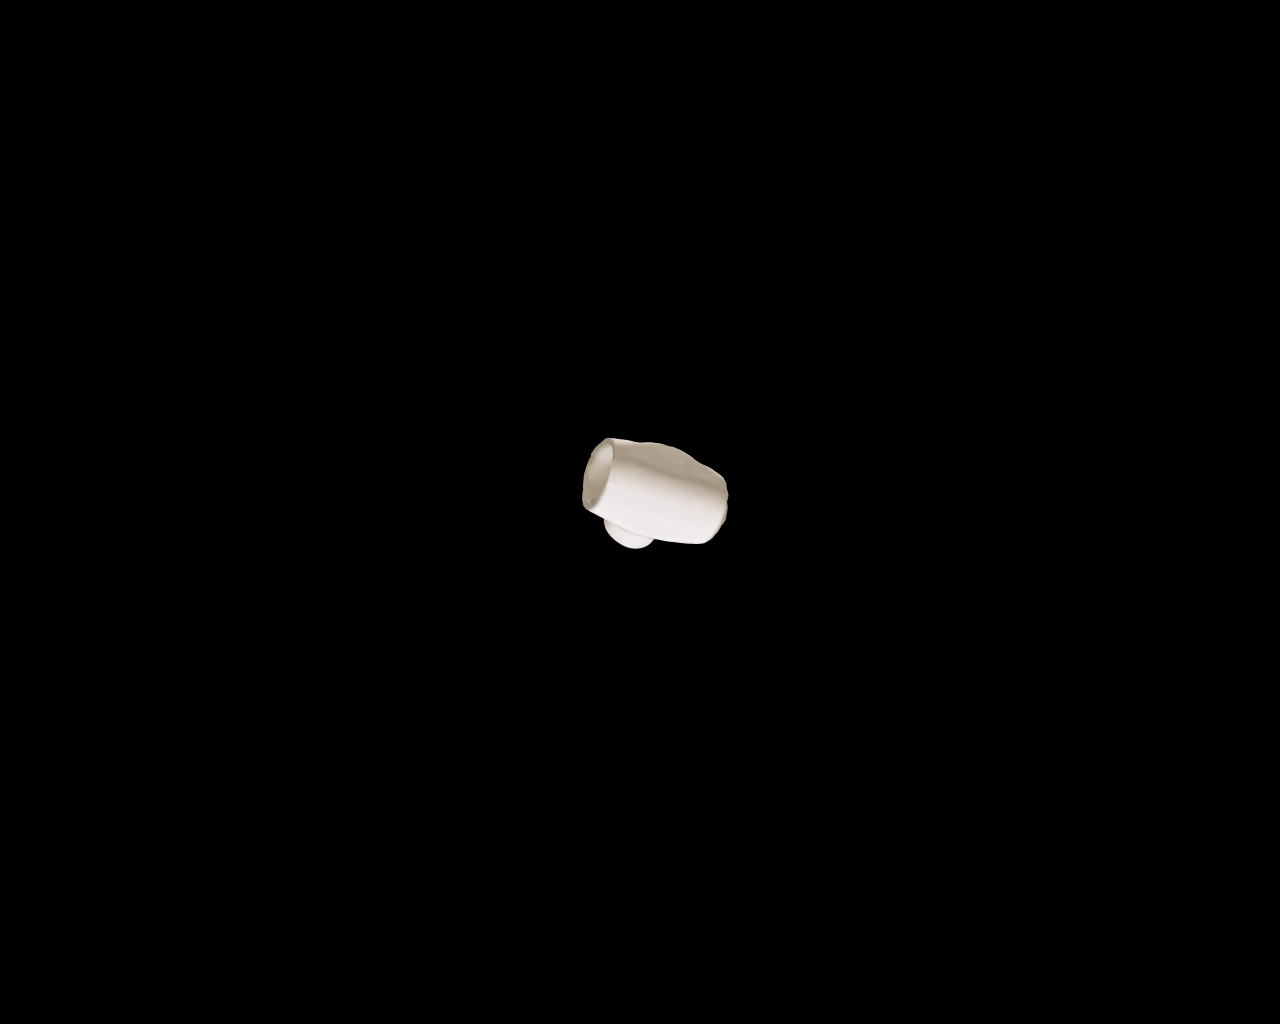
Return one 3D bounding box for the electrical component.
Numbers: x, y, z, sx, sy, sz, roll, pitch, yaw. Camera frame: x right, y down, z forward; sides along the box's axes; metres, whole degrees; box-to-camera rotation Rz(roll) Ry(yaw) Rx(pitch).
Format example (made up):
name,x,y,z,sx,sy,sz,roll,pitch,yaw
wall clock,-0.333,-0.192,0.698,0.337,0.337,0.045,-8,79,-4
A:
name,x,y,z,sx,sy,sz,roll,pitch,yaw
electrical component,0.001,-0.003,0.650,0.077,0.044,0.079,17,-40,-22
